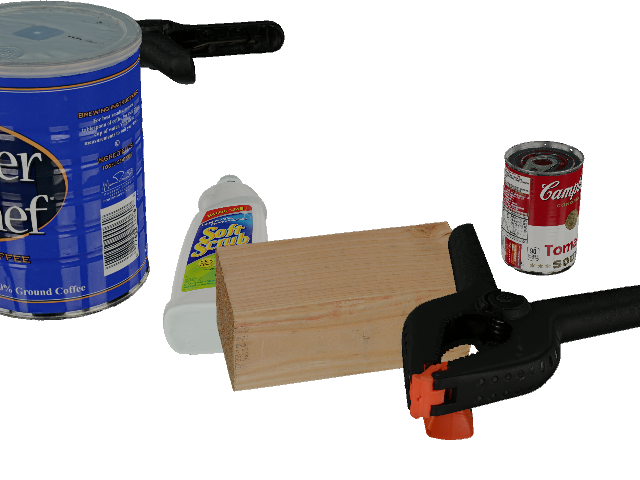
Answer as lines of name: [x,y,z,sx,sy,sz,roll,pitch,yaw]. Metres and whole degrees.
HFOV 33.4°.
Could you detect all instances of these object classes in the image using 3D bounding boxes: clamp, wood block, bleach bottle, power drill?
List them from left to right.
clamp: [-0.116,-0.158,0.855,0.172,0.039,0.120,20,28,41]
bleach bottle: [-0.106,0.011,1.125,0.102,0.068,0.251,-4,37,0]
wood block: [0.019,0.054,0.907,0.206,0.090,0.091,-6,38,-13]
power drill: [0.142,0.118,1.151,0.057,0.188,0.184,2,24,2]
clamp: [0.106,0.046,0.664,0.165,0.036,0.209,21,33,37]

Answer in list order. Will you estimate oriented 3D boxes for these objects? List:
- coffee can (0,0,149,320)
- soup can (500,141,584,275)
coffee can: [-0.144,-0.044,0.564,0.103,0.140,0.103,2,29,-1]
soup can: [0.196,-0.028,0.948,0.068,0.102,0.068,-2,28,1]
